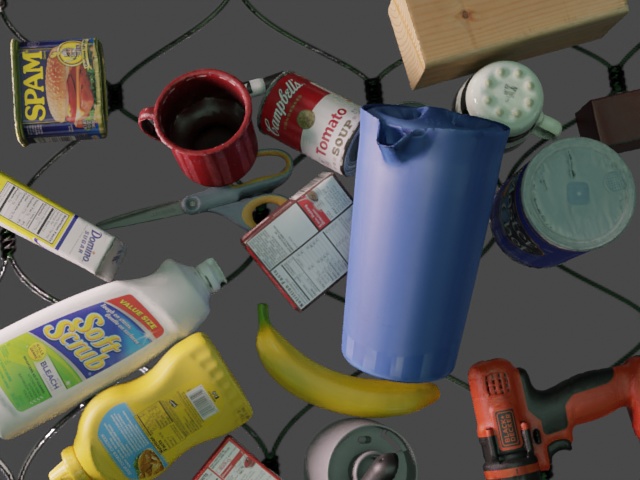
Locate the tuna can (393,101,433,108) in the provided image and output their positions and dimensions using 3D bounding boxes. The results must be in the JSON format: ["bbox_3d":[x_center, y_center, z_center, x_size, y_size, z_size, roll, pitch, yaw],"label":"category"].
[{"bbox_3d":[0.089,-0.093,1.060,0.086,0.034,0.086,0,82,-3],"label":"tuna can"}]

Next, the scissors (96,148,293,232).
[{"bbox_3d":[-0.109,-0.021,1.050,0.201,0.016,0.096,-29,85,-6],"label":"scissors"}]

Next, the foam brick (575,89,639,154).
[{"bbox_3d":[0.302,-0.117,1.064,0.078,0.053,0.051,-13,83,-6],"label":"foam brick"}]

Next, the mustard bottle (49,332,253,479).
[{"bbox_3d":[-0.165,0.174,0.994,0.191,0.058,0.096,-32,112,-6],"label":"mustard bottle"}]

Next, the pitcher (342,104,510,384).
[{"bbox_3d":[0.094,0.000,0.978,0.149,0.145,0.243,4,105,-14],"label":"pitcher"}]

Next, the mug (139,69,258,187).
[{"bbox_3d":[-0.116,-0.104,1.021,0.117,0.081,0.093,6,67,9],"label":"mug"}]

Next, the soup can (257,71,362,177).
[{"bbox_3d":[0.000,-0.111,1.026,0.102,0.068,0.068,30,81,21],"label":"soup can"}]

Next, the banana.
[{"bbox_3d":[0.016,0.131,1.023,0.198,0.037,0.069,26,82,1],"label":"banana"}]

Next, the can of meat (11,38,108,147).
[{"bbox_3d":[-0.252,-0.145,1.041,0.084,0.057,0.102,-4,82,-6],"label":"can of meat"}]

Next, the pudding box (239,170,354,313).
[{"bbox_3d":[-0.007,0.001,1.032,0.113,0.039,0.090,-39,101,-5],"label":"pudding box"}]

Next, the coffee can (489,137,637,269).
[{"bbox_3d":[0.224,-0.031,1.003,0.103,0.140,0.103,0,82,-3],"label":"coffee can"}]

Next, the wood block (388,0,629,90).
[{"bbox_3d":[0.183,-0.227,1.055,0.206,0.090,0.091,-16,84,-5],"label":"wood block"}]

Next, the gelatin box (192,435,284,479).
[{"bbox_3d":[-0.076,0.240,1.008,0.089,0.030,0.073,39,83,3],"label":"gelatin box"}]

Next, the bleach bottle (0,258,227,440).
[{"bbox_3d":[-0.207,0.084,1.008,0.250,0.068,0.102,-30,87,-8],"label":"bleach bottle"}]

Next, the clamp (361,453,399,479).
[{"bbox_3d":[0.026,0.293,0.977,0.210,0.036,0.164,-33,115,17],"label":"clamp"}]

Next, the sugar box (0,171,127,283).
[{"bbox_3d":[-0.270,-0.023,1.004,0.176,0.093,0.048,27,82,0],"label":"sugar box"}]

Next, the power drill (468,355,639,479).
[{"bbox_3d":[0.245,0.192,1.015,0.187,0.057,0.184,-11,82,-4],"label":"power drill"}]

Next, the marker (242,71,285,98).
[{"bbox_3d":[-0.086,-0.146,1.066,0.121,0.020,0.020,-16,83,-5],"label":"marker"}]
